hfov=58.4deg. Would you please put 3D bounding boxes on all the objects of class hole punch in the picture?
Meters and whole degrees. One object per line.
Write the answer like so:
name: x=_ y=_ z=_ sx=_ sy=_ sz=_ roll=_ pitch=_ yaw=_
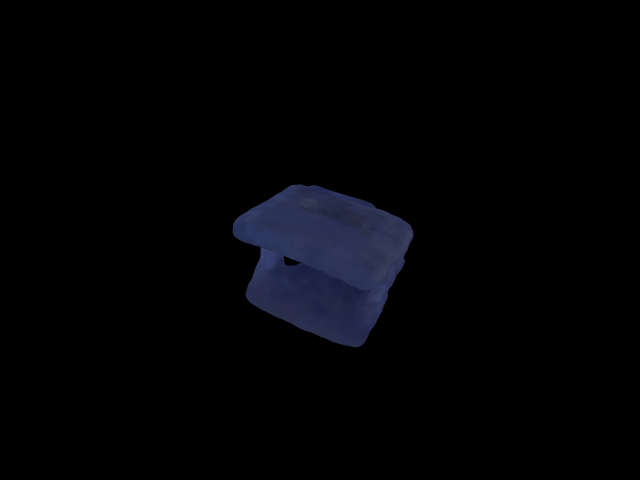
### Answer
hole punch: x=0.004 y=0.001 z=0.400 sx=0.108 sy=0.091 sz=0.101 roll=21 pitch=54 yaw=16
